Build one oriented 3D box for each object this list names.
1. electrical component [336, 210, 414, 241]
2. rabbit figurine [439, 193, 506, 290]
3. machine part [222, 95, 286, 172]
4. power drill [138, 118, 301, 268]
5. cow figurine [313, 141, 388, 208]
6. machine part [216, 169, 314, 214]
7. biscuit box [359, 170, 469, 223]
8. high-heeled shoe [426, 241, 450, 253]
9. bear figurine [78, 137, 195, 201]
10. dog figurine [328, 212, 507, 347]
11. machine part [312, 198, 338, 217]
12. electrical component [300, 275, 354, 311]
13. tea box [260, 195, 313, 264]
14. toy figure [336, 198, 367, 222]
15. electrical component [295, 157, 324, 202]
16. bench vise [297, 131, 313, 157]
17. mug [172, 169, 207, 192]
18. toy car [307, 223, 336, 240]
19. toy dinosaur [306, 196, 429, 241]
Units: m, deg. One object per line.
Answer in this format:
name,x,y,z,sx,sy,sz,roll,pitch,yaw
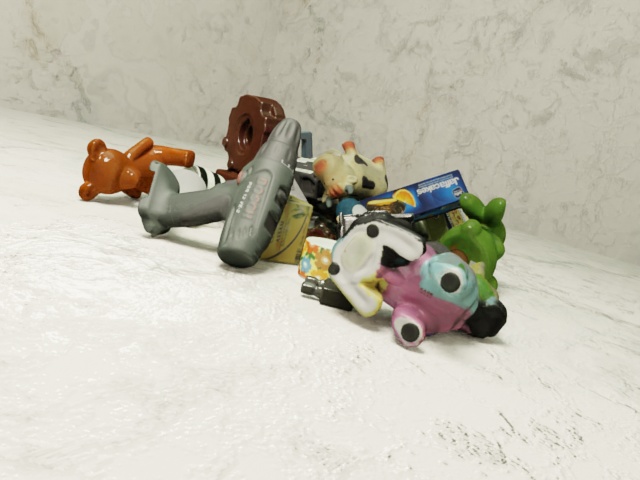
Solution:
electrical component,0.084,-0.013,0.825,0.119,0.048,0.074,0,-16,-5
rabbit figurine,0.279,-0.006,0.969,0.121,0.158,0.170,12,26,32
machine part,-0.139,-0.216,1.118,0.056,0.179,0.180,3,14,-38
power drill,-0.138,-0.072,0.756,0.207,0.232,0.085,3,-26,12
cow figurine,0.058,-0.116,1.014,0.085,0.127,0.194,-29,-28,32
machine part,-0.127,-0.099,1.206,0.202,0.087,0.201,20,11,25
biscuit box,0.174,-0.068,1.012,0.203,0.063,0.059,-18,-14,-1
high-heeled shoe,0.175,0.050,0.921,0.249,0.086,0.145,45,-2,40
bear figurine,-0.321,-0.118,0.946,0.132,0.120,0.196,18,12,4
dog figurine,0.132,0.050,0.652,0.192,0.108,0.219,38,15,25
machine part,0.009,-0.093,1.285,0.079,0.079,0.243,9,-1,-29
electrical component,0.023,0.066,0.668,0.094,0.021,0.063,14,9,5
tea box,-0.085,-0.033,0.857,0.068,0.098,0.170,9,9,-30
toy figure,0.066,-0.008,0.902,0.064,0.057,0.155,-11,45,-11
electrical component,-0.023,-0.127,1.087,0.115,0.058,0.134,17,26,25
bench vise,-0.041,-0.187,1.422,0.224,0.240,0.129,-11,21,-27
mug,-0.222,-0.063,0.914,0.109,0.080,0.107,17,20,-18
toy car,-0.002,-0.003,0.943,0.089,0.053,0.202,12,11,5
toy dinosaur,0.129,-0.030,1.120,0.405,0.131,0.192,-3,18,-40
